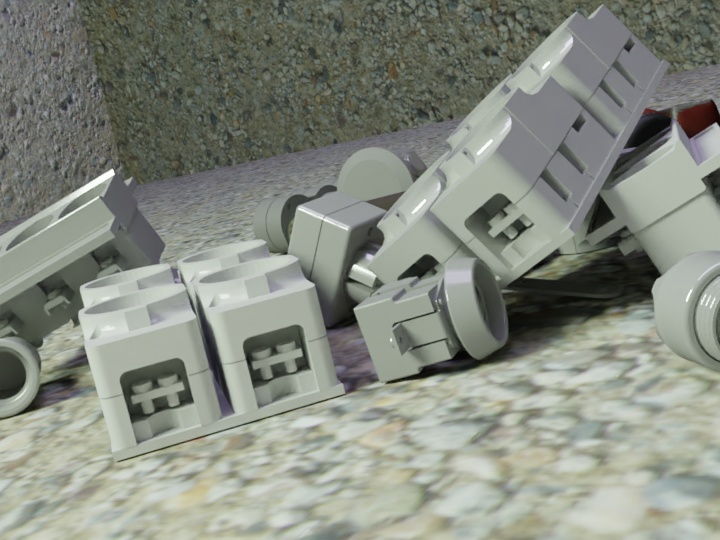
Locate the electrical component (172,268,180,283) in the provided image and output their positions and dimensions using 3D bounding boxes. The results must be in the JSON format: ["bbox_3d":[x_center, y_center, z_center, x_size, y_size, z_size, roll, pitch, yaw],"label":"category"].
[{"bbox_3d":[-0.144,0.029,0.699,0.077,0.044,0.079,-11,11,18],"label":"electrical component"}]

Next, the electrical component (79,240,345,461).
[{"bbox_3d":[-0.086,0.031,0.559,0.105,0.060,0.186,-15,10,-12],"label":"electrical component"}]

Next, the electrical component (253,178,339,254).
[{"bbox_3d":[-0.028,-0.054,1.010,0.074,0.052,0.138,-5,12,41],"label":"electrical component"}]

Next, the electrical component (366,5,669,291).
[{"bbox_3d":[0.085,-0.061,0.574,0.105,0.060,0.186,-42,7,43],"label":"electrical component"}]

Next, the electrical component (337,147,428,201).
[{"bbox_3d":[0.024,-0.070,0.953,0.080,0.080,0.051,-7,6,34],"label":"electrical component"}]

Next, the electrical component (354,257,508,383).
[{"bbox_3d":[0.035,0.022,0.495,0.055,0.048,0.066,-17,7,23],"label":"electrical component"}]

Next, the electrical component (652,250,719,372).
[{"bbox_3d":[0.136,0.017,0.388,0.043,0.043,0.062,-15,10,-9],"label":"electrical component"}]

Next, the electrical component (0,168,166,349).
[{"bbox_3d":[-0.188,-0.001,0.670,0.121,0.063,0.078,-29,25,13],"label":"electrical component"}]

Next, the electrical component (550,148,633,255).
[{"bbox_3d":[0.142,-0.044,0.700,0.050,0.055,0.089,-21,12,-40],"label":"electrical component"}]

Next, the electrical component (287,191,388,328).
[{"bbox_3d":[0.000,0.000,0.635,0.077,0.065,0.047,24,26,23],"label":"electrical component"}]

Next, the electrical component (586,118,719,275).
[{"bbox_3d":[0.164,-0.037,0.565,0.079,0.063,0.121,-34,2,20],"label":"electrical component"}]

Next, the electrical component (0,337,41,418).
[{"bbox_3d":[-0.206,0.059,0.624,0.044,0.044,0.065,-15,5,-10],"label":"electrical component"}]
